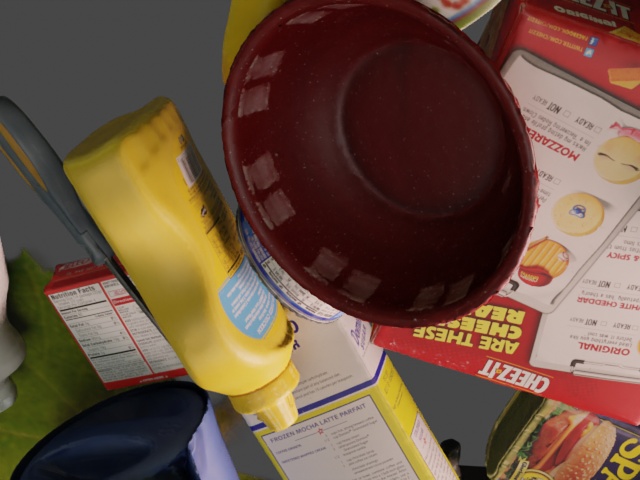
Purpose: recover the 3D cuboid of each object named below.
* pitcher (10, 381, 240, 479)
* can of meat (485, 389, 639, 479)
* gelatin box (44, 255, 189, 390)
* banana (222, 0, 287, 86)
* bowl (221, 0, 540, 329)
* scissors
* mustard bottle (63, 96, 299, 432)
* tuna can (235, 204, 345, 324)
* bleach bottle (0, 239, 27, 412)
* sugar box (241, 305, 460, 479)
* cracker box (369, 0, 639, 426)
[{"bbox_3d":[-0.097,0.223,0.700,0.145,0.149,0.243,-18,108,9],"label":"pitcher"},{"bbox_3d":[0.160,0.122,0.660,0.084,0.057,0.102,24,124,-2],"label":"can of meat"},{"bbox_3d":[-0.117,0.048,0.664,0.073,0.030,0.089,-13,122,18],"label":"gelatin box"},{"bbox_3d":[-0.035,-0.160,0.505,0.070,0.037,0.198,4,126,27],"label":"banana"},{"bbox_3d":[0.034,-0.042,0.495,0.162,0.055,0.162,16,121,28],"label":"bowl"},{"bbox_3d":[-0.125,-0.005,0.580,0.016,0.096,0.202,-40,94,-16],"label":"scissors"},{"bbox_3d":[-0.062,0.022,0.575,0.058,0.096,0.191,-24,106,14],"label":"mustard bottle"},{"bbox_3d":[-0.004,0.001,0.581,0.034,0.086,0.086,-37,113,27],"label":"tuna can"},{"bbox_3d":[-0.229,0.007,0.631,0.103,0.068,0.251,-4,126,12],"label":"bleach bottle"},{"bbox_3d":[0.011,0.113,0.662,0.093,0.048,0.176,-24,103,22],"label":"sugar box"},{"bbox_3d":[0.137,-0.017,0.558,0.164,0.072,0.214,18,126,-4],"label":"cracker box"}]
